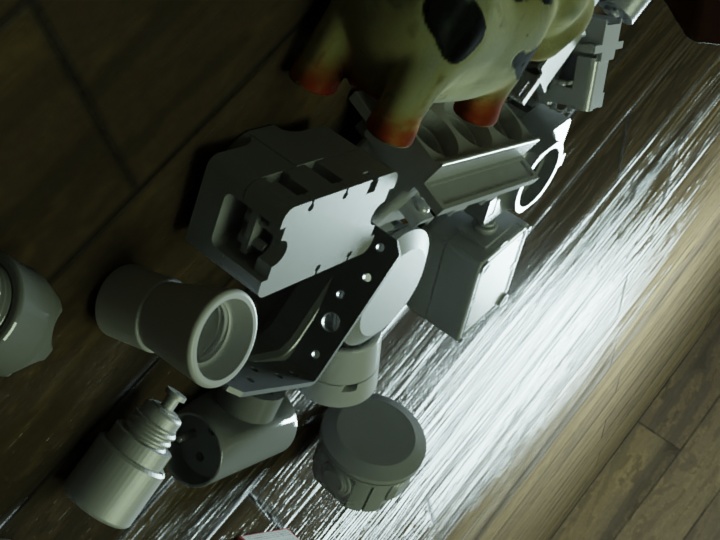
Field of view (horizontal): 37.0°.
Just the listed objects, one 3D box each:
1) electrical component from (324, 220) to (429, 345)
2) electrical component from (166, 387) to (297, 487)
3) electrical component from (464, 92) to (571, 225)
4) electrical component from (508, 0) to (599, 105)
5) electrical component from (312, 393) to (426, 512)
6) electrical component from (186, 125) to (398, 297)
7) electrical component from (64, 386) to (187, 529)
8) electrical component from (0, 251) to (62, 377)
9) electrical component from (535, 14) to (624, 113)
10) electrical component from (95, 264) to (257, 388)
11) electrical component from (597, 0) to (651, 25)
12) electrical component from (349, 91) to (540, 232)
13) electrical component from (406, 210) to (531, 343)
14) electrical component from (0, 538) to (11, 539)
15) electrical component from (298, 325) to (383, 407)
[{"bbox_3d":[0.000,0.000,0.636,0.080,0.051,0.080,-44,156,-26],"label":"electrical component"},{"bbox_3d":[-0.068,0.080,0.622,0.077,0.043,0.079,-11,132,-60],"label":"electrical component"},{"bbox_3d":[0.098,-0.076,0.723,0.089,0.056,0.050,-36,151,-39],"label":"electrical component"},{"bbox_3d":[0.103,-0.148,0.652,0.081,0.042,0.064,-55,157,-3],"label":"electrical component"},{"bbox_3d":[0.005,0.136,0.804,0.080,0.080,0.051,-34,154,-42],"label":"electrical component"},{"bbox_3d":[-0.034,-0.032,0.514,0.089,0.056,0.050,-25,144,-51],"label":"electrical component"},{"bbox_3d":[-0.116,0.094,0.547,0.078,0.040,0.040,-54,158,-3],"label":"electrical component"},{"bbox_3d":[-0.138,0.012,0.381,0.043,0.043,0.062,-53,157,-6],"label":"electrical component"},{"bbox_3d":[0.144,-0.139,0.720,0.081,0.042,0.063,-28,129,-60],"label":"electrical component"},{"bbox_3d":[-0.084,0.021,0.474,0.044,0.065,0.044,-33,132,-47],"label":"electrical component"},{"bbox_3d":[0.198,-0.208,0.763,0.065,0.044,0.044,-52,159,5],"label":"electrical component"},{"bbox_3d":[0.043,-0.065,0.612,0.063,0.078,0.121,-43,168,33],"label":"electrical component"},{"bbox_3d":[0.073,-0.010,0.758,0.062,0.061,0.096,-38,152,-37],"label":"electrical component"},{"bbox_3d":[-0.174,0.157,0.511,0.066,0.048,0.055,-55,151,0],"label":"electrical component"},{"bbox_3d":[-0.013,0.051,0.678,0.055,0.055,0.047,-36,147,-40],"label":"electrical component"}]
